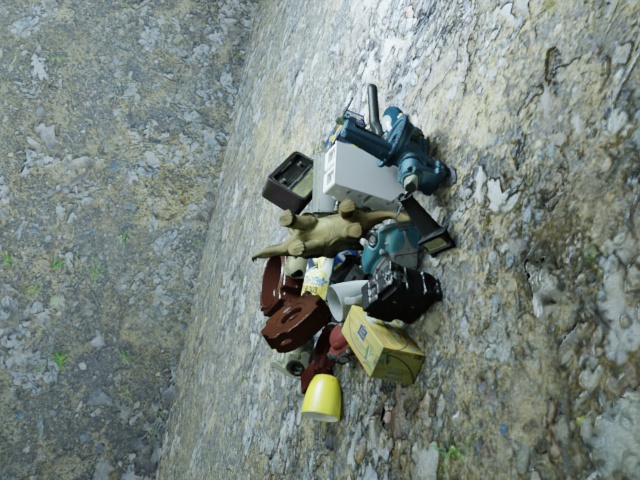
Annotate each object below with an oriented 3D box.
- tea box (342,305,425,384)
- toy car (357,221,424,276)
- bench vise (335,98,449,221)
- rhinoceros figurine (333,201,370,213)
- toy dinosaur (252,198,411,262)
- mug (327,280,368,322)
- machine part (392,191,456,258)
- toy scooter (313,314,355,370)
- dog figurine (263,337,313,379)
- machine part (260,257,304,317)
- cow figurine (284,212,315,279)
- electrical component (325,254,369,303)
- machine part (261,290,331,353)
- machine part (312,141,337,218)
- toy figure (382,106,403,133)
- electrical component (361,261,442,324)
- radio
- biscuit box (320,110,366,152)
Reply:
[{"bbox_3d":[0.119,0.201,1.049,0.170,0.098,0.068,-125,54,-64],"label":"tea box"},{"bbox_3d":[0.145,0.037,1.090,0.103,0.109,0.161,69,150,30],"label":"toy car"},{"bbox_3d":[0.137,-0.183,1.090,0.128,0.240,0.224,-55,13,49],"label":"bench vise"},{"bbox_3d":[0.103,-0.107,1.327,0.190,0.073,0.112,-9,57,68],"label":"rhinoceros figurine"},{"bbox_3d":[-0.003,-0.004,1.226,0.472,0.198,0.105,-10,76,29],"label":"toy dinosaur"},{"bbox_3d":[0.082,0.121,1.160,0.081,0.107,0.109,71,158,8],"label":"mug"},{"bbox_3d":[0.192,-0.031,1.005,0.039,0.139,0.084,-39,1,-28],"label":"machine part"},{"bbox_3d":[0.037,0.241,1.223,0.135,0.075,0.184,-62,18,-14],"label":"toy scooter"},{"bbox_3d":[-0.054,0.269,1.459,0.190,0.121,0.172,-47,-54,-65],"label":"dog figurine"},{"bbox_3d":[-0.116,0.131,1.668,0.201,0.087,0.201,-47,36,48],"label":"machine part"},{"bbox_3d":[-0.054,0.015,1.538,0.086,0.127,0.194,26,102,64],"label":"cow figurine"},{"bbox_3d":[0.060,0.098,1.235,0.119,0.074,0.048,-52,16,-16],"label":"electrical component"},{"bbox_3d":[-0.059,0.195,1.292,0.179,0.056,0.179,-31,17,10],"label":"machine part"},{"bbox_3d":[0.019,-0.155,1.496,0.079,0.079,0.243,173,99,-66],"label":"machine part"},{"bbox_3d":[0.177,-0.242,1.247,0.064,0.058,0.154,83,-177,-55],"label":"toy figure"},{"bbox_3d":[0.146,0.108,1.019,0.134,0.115,0.058,-51,28,45],"label":"electrical component"},{"bbox_3d":[-0.069,-0.170,1.576,0.073,0.131,0.230,-62,-4,35],"label":"radio"},{"bbox_3d":[0.055,-0.275,1.548,0.202,0.063,0.059,-57,27,37],"label":"biscuit box"}]
